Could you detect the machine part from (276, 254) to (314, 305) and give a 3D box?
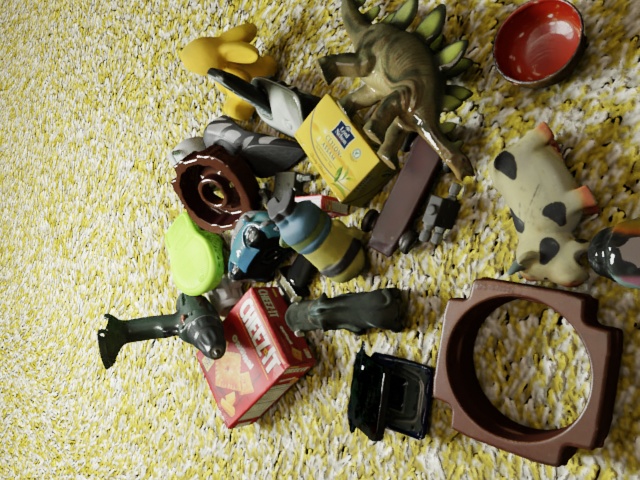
[{"bbox_3d":[-0.035,0.051,0.937,0.084,0.039,0.138,54,130,40],"label":"machine part"}]

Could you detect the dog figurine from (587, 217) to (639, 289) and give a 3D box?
[{"bbox_3d":[0.369,0.012,0.503,0.192,0.219,0.108,-1,87,40],"label":"dog figurine"}]

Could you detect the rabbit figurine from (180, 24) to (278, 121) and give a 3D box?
[{"bbox_3d":[-0.171,-0.322,1.006,0.162,0.173,0.122,-30,55,37],"label":"rabbit figurine"}]

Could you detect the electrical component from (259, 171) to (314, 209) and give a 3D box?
[{"bbox_3d":[-0.063,-0.087,0.976,0.102,0.045,0.078,11,94,40],"label":"electrical component"}]

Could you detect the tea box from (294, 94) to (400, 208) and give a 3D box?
[{"bbox_3d":[0.041,-0.146,0.884,0.098,0.068,0.170,-49,57,25],"label":"tea box"}]

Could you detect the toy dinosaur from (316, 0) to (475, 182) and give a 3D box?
[{"bbox_3d":[0.105,-0.262,0.797,0.198,0.105,0.472,-32,58,4],"label":"toy dinosaur"}]

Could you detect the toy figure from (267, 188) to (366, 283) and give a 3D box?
[{"bbox_3d":[-0.005,-0.001,0.841,0.082,0.180,0.089,-7,54,49],"label":"toy figure"}]

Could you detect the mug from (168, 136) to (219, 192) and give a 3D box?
[{"bbox_3d":[-0.253,-0.150,1.107,0.081,0.109,0.107,-39,76,24],"label":"mug"}]

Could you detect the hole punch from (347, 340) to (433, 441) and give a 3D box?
[{"bbox_3d":[0.101,0.227,0.792,0.116,0.092,0.142,-173,89,-68],"label":"hole punch"}]

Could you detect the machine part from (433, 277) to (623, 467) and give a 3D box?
[{"bbox_3d":[0.253,0.154,0.665,0.202,0.087,0.201,8,89,41],"label":"machine part"}]

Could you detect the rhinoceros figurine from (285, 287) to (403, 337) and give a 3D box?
[{"bbox_3d":[0.037,0.115,0.830,0.190,0.112,0.073,-10,81,30],"label":"rhinoceros figurine"}]

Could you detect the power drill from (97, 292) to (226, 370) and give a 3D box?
[{"bbox_3d":[-0.275,0.160,0.940,0.232,0.207,0.085,-130,26,-67],"label":"power drill"}]

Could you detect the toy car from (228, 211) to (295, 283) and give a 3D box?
[{"bbox_3d":[-0.110,0.002,0.972,0.161,0.109,0.103,-54,49,31],"label":"toy car"}]

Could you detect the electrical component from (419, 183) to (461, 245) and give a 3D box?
[{"bbox_3d":[0.173,-0.039,0.767,0.021,0.063,0.094,27,100,38],"label":"electrical component"}]

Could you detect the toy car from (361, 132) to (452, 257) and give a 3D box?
[{"bbox_3d":[0.135,-0.071,0.809,0.089,0.053,0.202,28,103,21],"label":"toy car"}]

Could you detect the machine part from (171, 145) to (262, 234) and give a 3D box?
[{"bbox_3d":[-0.195,-0.096,1.024,0.180,0.056,0.179,15,131,18],"label":"machine part"}]

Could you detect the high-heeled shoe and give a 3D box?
[{"bbox_3d":[-0.126,-0.198,1.046,0.249,0.086,0.145,-1,52,22],"label":"high-heeled shoe"}]

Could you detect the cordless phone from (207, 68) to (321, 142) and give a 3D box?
[{"bbox_3d":[-0.095,-0.248,0.934,0.147,0.184,0.088,35,102,37],"label":"cordless phone"}]

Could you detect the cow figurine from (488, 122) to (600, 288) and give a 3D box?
[{"bbox_3d":[0.275,-0.032,0.671,0.127,0.085,0.195,-31,68,26],"label":"cow figurine"}]
